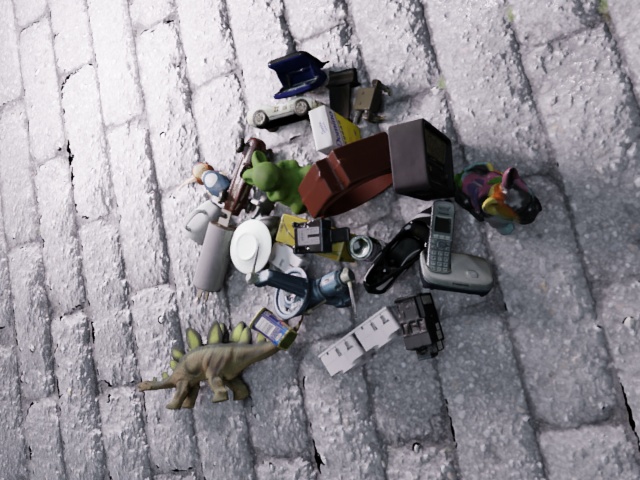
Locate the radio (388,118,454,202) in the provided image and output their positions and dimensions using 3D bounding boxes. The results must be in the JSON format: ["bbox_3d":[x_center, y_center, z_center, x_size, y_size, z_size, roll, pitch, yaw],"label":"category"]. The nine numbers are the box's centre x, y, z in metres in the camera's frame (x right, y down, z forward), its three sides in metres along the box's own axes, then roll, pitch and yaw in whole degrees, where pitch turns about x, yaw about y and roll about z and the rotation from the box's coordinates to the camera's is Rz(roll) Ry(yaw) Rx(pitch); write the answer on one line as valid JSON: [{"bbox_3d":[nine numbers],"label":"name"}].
[{"bbox_3d":[0.208,-0.151,1.070,0.073,0.229,0.131,-6,86,28],"label":"radio"}]

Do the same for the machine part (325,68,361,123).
[{"bbox_3d":[0.052,-0.335,1.266,0.084,0.039,0.138,1,85,20],"label":"machine part"}]

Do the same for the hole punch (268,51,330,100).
[{"bbox_3d":[-0.050,-0.380,1.275,0.142,0.115,0.092,-12,88,28],"label":"hole punch"}]

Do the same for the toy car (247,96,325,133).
[{"bbox_3d":[-0.082,-0.307,1.306,0.202,0.073,0.056,-8,83,25],"label":"toy car"}]

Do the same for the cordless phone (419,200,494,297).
[{"bbox_3d":[0.278,0.017,1.088,0.147,0.088,0.184,8,83,-2],"label":"cordless phone"}]

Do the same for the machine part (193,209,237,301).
[{"bbox_3d":[-0.262,0.041,1.353,0.079,0.079,0.243,24,102,25],"label":"machine part"}]

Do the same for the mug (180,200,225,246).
[{"bbox_3d":[-0.302,-0.052,1.379,0.081,0.109,0.107,38,89,28],"label":"mug"}]

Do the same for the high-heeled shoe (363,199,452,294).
[{"bbox_3d":[0.179,0.009,1.116,0.086,0.145,0.248,39,104,22],"label":"high-heeled shoe"}]

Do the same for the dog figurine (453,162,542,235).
[{"bbox_3d":[0.327,-0.091,1.014,0.192,0.219,0.108,39,99,22],"label":"dog figurine"}]

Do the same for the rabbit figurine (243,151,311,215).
[{"bbox_3d":[-0.101,-0.149,1.249,0.159,0.170,0.121,32,99,24],"label":"rabbit figurine"}]

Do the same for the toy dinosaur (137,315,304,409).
[{"bbox_3d":[-0.246,0.299,1.320,0.472,0.105,0.198,-15,75,13],"label":"toy dinosaur"}]

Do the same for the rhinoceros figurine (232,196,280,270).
[{"bbox_3d":[-0.152,-0.014,1.322,0.112,0.073,0.190,28,100,35],"label":"rhinoceros figurine"}]

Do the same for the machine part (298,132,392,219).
[{"bbox_3d":[0.068,-0.129,1.133,0.087,0.201,0.201,62,155,12],"label":"machine part"}]

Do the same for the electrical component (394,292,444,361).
[{"bbox_3d":[0.208,0.177,1.105,0.058,0.115,0.134,-19,76,25],"label":"electrical component"}]

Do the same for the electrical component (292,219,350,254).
[{"bbox_3d":[0.002,-0.007,1.150,0.119,0.047,0.074,-1,86,27],"label":"electrical component"}]

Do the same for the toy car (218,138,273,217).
[{"bbox_3d":[-0.187,-0.156,1.336,0.089,0.053,0.202,21,94,-19],"label":"toy car"}]

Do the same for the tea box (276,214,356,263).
[{"bbox_3d":[-0.003,-0.004,1.231,0.170,0.098,0.068,17,94,24],"label":"tea box"}]

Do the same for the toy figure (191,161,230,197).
[{"bbox_3d":[-0.289,-0.163,1.406,0.155,0.057,0.064,37,63,25],"label":"toy figure"}]

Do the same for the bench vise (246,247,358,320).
[{"bbox_3d":[-0.045,0.105,1.172,0.224,0.240,0.129,-18,59,45],"label":"bench vise"}]

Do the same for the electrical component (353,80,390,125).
[{"bbox_3d":[0.119,-0.313,1.230,0.078,0.045,0.102,8,86,54],"label":"electrical component"}]
